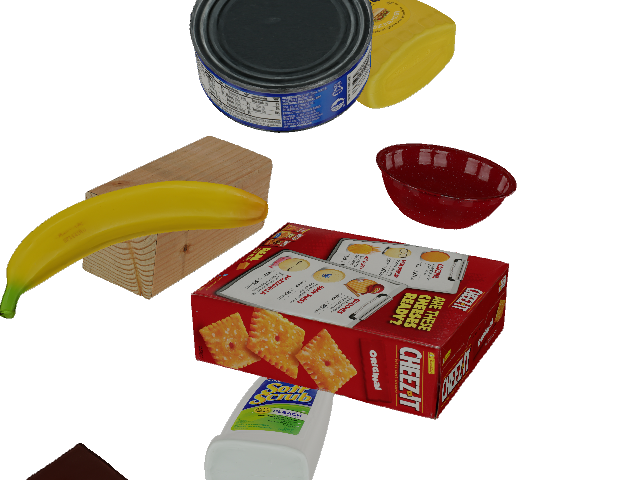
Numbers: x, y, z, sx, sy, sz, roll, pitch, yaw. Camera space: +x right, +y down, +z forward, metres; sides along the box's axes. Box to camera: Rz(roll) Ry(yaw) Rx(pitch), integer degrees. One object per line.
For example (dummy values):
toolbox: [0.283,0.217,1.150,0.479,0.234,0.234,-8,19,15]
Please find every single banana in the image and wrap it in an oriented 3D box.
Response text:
banana: [-0.137,-0.006,0.751,0.197,0.070,0.037,-23,-24,-13]

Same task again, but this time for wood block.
wood block: [-0.145,-0.030,1.119,0.090,0.091,0.205,22,30,22]

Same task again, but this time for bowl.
bowl: [0.137,-0.057,1.214,0.162,0.055,0.162,8,25,-4]

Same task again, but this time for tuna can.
tuna can: [-0.018,-0.093,0.508,0.086,0.086,0.034,0,-33,1]

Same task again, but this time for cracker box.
cracker box: [0.027,0.060,0.877,0.214,0.072,0.164,11,27,25]

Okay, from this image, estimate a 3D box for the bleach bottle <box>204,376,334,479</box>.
bleach bottle: [-0.041,0.174,1.091,0.102,0.068,0.250,4,20,6]

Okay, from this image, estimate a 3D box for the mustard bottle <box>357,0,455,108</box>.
mustard bottle: [0.008,-0.181,0.840,0.096,0.058,0.192,-37,57,-23]

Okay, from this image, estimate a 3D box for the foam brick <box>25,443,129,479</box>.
foam brick: [-0.096,0.137,0.460,0.078,0.051,0.052,27,45,34]
